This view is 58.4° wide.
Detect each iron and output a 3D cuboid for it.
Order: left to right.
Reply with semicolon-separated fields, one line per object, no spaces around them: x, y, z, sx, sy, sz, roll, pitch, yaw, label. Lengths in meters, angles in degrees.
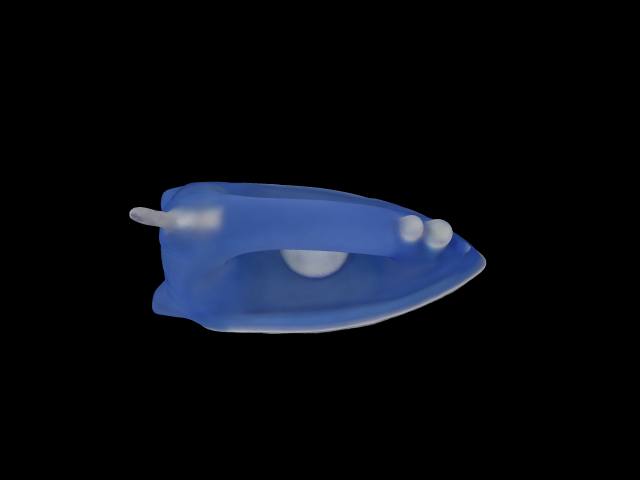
0.004;0.001;0.400;0.258;0.141;0.119;0;77;0;iron
